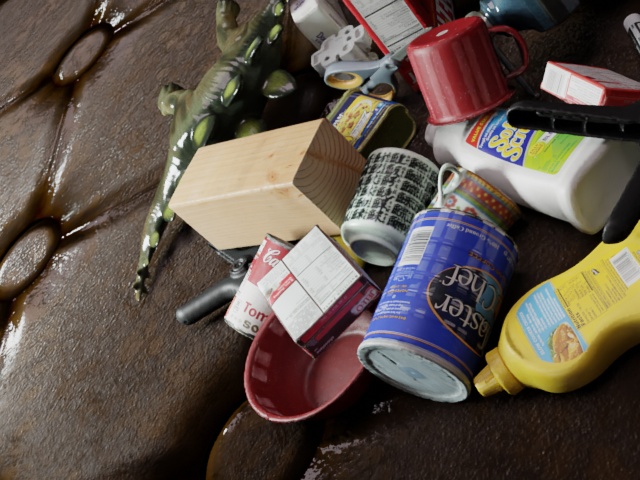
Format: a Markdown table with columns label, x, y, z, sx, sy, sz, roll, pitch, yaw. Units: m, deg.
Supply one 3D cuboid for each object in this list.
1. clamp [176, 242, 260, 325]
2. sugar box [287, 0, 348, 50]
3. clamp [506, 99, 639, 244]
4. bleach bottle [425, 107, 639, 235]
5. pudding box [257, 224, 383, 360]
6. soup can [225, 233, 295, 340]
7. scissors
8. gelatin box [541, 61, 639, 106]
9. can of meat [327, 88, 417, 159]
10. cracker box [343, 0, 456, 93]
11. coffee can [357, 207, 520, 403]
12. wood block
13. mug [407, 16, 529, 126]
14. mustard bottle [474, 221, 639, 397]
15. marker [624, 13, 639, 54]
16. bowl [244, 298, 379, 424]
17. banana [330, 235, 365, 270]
| label | x | y | z | sx | sy | sz | roll | pitch | yaw |
| --- | --- | --- | --- | --- | --- | --- | --- | --- | --- |
| clamp | -0.090 | 0.046 | 1.203 | 0.172 | 0.039 | 0.120 | -4 | 55 | 45 |
| sugar box | -0.006 | -0.306 | 1.404 | 0.048 | 0.093 | 0.176 | -35 | 37 | 18 |
| clamp | 0.279 | -0.079 | 0.874 | 0.210 | 0.036 | 0.164 | -15 | 51 | -6 |
| bleach bottle | 0.184 | -0.080 | 1.021 | 0.102 | 0.068 | 0.251 | -47 | 33 | -15 |
| pudding box | -0.003 | 0.047 | 1.017 | 0.090 | 0.039 | 0.114 | -44 | 38 | 3 |
| soup can | -0.048 | 0.053 | 1.113 | 0.069 | 0.068 | 0.102 | 31 | 94 | 54 |
| scissors | 0.059 | -0.198 | 1.174 | 0.202 | 0.096 | 0.016 | 111 | 171 | -72 |
| gelatin box | 0.261 | -0.137 | 0.988 | 0.089 | 0.073 | 0.030 | 44 | 127 | 54 |
| can of meat | 0.048 | -0.114 | 1.199 | 0.102 | 0.057 | 0.084 | -54 | 38 | -8 |
| cracker box | 0.079 | -0.300 | 1.208 | 0.072 | 0.213 | 0.164 | -24 | 42 | 25 |
| coffee can | 0.105 | 0.057 | 0.938 | 0.103 | 0.102 | 0.140 | -1 | 56 | 45 |
| wood block | -0.056 | -0.057 | 1.160 | 0.207 | 0.090 | 0.090 | -8 | 49 | 46 |
| mug | 0.147 | -0.173 | 1.054 | 0.117 | 0.081 | 0.093 | -18 | 19 | 18 |
| mustard bottle | 0.206 | 0.068 | 0.861 | 0.192 | 0.058 | 0.096 | -36 | 42 | 15 |
| marker | 0.315 | -0.176 | 1.015 | 0.020 | 0.020 | 0.121 | -31 | 39 | 21 |
| bowl | 0.005 | 0.114 | 1.027 | 0.162 | 0.055 | 0.162 | -27 | 40 | 25 |
| banana | 0.007 | -0.009 | 1.157 | 0.070 | 0.037 | 0.198 | -42 | 36 | 7 |
